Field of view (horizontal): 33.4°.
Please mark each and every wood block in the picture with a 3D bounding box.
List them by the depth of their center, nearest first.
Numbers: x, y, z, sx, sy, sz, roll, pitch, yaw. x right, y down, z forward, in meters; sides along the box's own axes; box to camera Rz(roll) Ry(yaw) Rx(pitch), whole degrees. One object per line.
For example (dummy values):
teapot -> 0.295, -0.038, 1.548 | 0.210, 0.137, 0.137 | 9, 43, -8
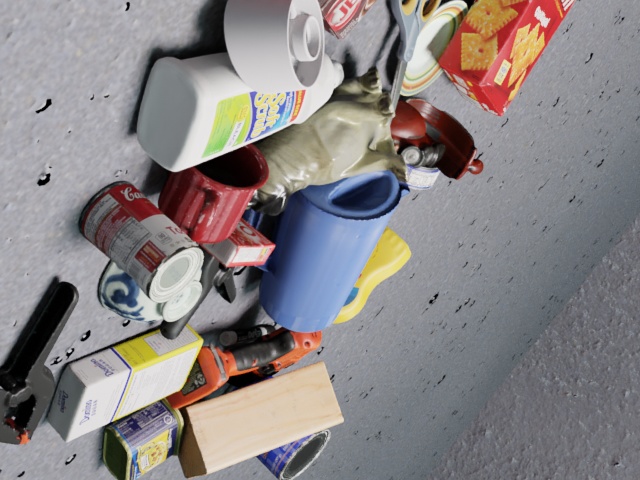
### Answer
wood block -> -0.087, 0.238, 1.416 | 0.205, 0.090, 0.091 | -15, 172, -30

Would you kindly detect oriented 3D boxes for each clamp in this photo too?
clamp -> -0.310, 0.144, 1.040 | 0.164, 0.036, 0.210 | -31, 152, -38
clamp -> -0.128, 0.041, 1.209 | 0.120, 0.039, 0.172 | -44, 159, -41

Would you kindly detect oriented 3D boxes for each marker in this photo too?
marker -> -0.095, 0.128, 1.439 | 0.020, 0.020, 0.120 | -56, 157, 17

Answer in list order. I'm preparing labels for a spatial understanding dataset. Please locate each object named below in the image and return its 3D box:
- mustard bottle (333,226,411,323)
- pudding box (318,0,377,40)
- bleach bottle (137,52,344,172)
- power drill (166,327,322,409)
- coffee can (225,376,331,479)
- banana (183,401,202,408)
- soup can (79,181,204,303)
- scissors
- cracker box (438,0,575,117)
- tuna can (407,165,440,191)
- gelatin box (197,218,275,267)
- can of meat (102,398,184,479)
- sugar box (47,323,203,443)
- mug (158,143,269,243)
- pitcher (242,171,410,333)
mustard bottle -> 0.027, 0.055, 1.444 | 0.191, 0.096, 0.058 | -47, 158, -5
pudding box -> 0.035, -0.256, 1.023 | 0.113, 0.039, 0.090 | -51, 165, 3
bleach bottle -> -0.059, -0.143, 1.015 | 0.250, 0.068, 0.103 | -27, 149, -47
power drill -> -0.112, 0.161, 1.370 | 0.187, 0.057, 0.185 | -14, 164, -48
coffee can -> -0.069, 0.268, 1.550 | 0.102, 0.140, 0.103 | -40, 156, -22
banana -> -0.168, 0.264, 1.506 | 0.069, 0.037, 0.197 | -28, 155, -1
soup can -> -0.166, 0.002, 0.993 | 0.068, 0.102, 0.068 | -39, 155, -22
scissors -> 0.087, -0.218, 1.175 | 0.096, 0.016, 0.202 | 7, 109, -55
cracker box -> 0.243, -0.272, 1.319 | 0.214, 0.072, 0.164 | -58, 160, 3
tuna can -> 0.113, -0.101, 1.367 | 0.085, 0.086, 0.034 | -18, 141, -51
gelatin box -> -0.101, -0.009, 1.112 | 0.030, 0.089, 0.073 | -58, 157, 16
can of meat -> -0.225, 0.254, 1.351 | 0.083, 0.057, 0.102 | -30, 151, -34
sugar box -> -0.221, 0.158, 1.220 | 0.175, 0.048, 0.093 | -16, 142, -47
mug -> -0.108, -0.044, 1.027 | 0.117, 0.093, 0.082 | -90, -156, -50
pitcher -> -0.008, 0.002, 1.276 | 0.144, 0.149, 0.243 | -50, 167, -42
